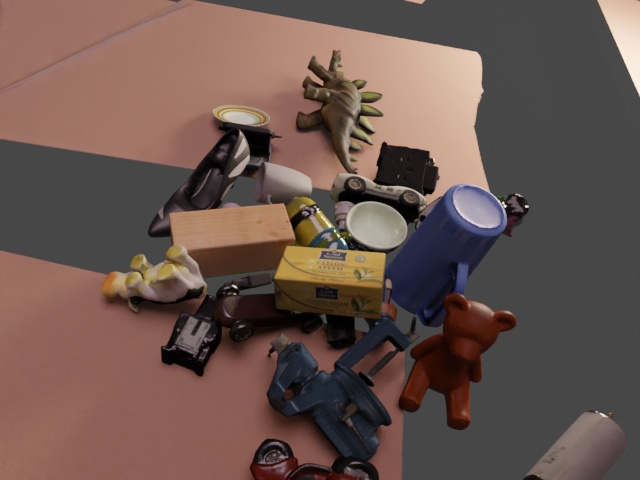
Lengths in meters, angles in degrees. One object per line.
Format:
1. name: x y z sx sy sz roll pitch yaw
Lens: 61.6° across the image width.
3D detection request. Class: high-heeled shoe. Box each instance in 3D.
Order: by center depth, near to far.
1. high-heeled shoe: -0.224 -0.108 1.009 0.086 0.145 0.249 32 49 17

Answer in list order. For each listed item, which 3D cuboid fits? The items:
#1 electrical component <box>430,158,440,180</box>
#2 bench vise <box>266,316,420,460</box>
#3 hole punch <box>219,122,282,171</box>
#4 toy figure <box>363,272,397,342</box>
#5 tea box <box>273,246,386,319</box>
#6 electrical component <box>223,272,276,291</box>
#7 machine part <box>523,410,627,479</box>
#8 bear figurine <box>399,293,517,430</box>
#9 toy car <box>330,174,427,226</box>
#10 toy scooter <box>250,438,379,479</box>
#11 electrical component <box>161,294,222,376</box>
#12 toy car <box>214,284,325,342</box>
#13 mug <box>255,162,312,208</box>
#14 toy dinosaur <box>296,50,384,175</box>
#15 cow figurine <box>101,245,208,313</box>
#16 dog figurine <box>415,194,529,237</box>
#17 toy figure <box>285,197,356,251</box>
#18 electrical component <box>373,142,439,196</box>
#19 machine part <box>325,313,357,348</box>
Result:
1. electrical component: 0.217 -0.166 1.228 0.102 0.045 0.078 -6 80 -14
2. bench vise: 0.044 0.196 0.808 0.240 0.128 0.224 -38 72 -16
3. hole punch: -0.155 -0.200 1.153 0.142 0.092 0.116 6 10 -3
4. toy figure: 0.103 0.114 0.943 0.058 0.064 0.154 15 45 -24
5. tea box: 0.018 0.066 0.867 0.170 0.068 0.098 3 33 8
6. electrical component: -0.116 0.072 0.933 0.094 0.063 0.021 -9 84 -33
7. machine part: 0.381 0.333 0.803 0.243 0.079 0.079 -27 60 -30
8. bear figurine: 0.209 0.182 0.818 0.120 0.195 0.132 21 50 2
9. toy car: 0.121 -0.083 1.110 0.202 0.073 0.056 14 49 0
10. toy scooter: -0.010 0.348 0.707 0.184 0.075 0.135 13 53 0
11. electrical component: -0.196 0.147 0.858 0.075 0.047 0.119 17 48 2
12. toy car: -0.082 0.118 0.890 0.202 0.053 0.089 1 44 -39
13. mug: -0.070 -0.101 1.082 0.107 0.080 0.110 7 43 -19
14. toy dinosaur: 0.049 -0.306 1.273 0.199 0.105 0.471 10 53 -8
15. cow figurine: -0.270 0.073 0.876 0.167 0.098 0.068 -14 45 23
16. dog figurine: 0.318 -0.036 1.099 0.219 0.191 0.108 2 62 -50
17. toy figure: 0.001 -0.005 1.005 0.082 0.089 0.180 -20 57 -34
18. electrical component: 0.185 -0.141 1.161 0.134 0.058 0.115 11 75 0
19. machine part: 0.036 0.113 0.918 0.084 0.039 0.139 2 67 -4
